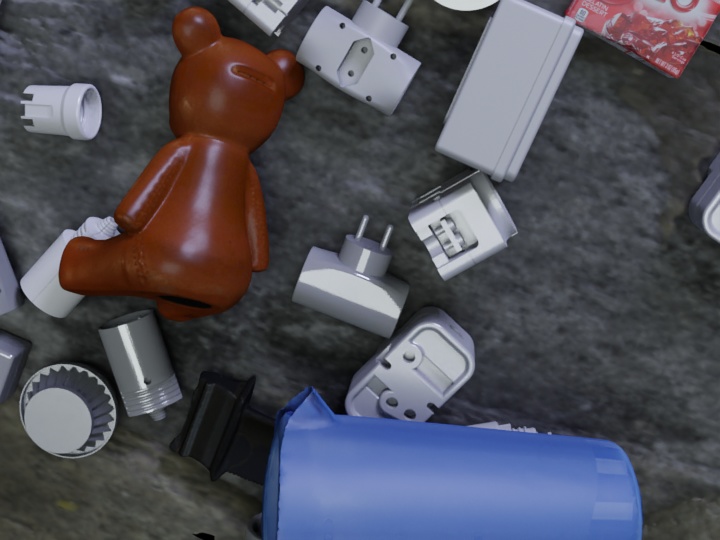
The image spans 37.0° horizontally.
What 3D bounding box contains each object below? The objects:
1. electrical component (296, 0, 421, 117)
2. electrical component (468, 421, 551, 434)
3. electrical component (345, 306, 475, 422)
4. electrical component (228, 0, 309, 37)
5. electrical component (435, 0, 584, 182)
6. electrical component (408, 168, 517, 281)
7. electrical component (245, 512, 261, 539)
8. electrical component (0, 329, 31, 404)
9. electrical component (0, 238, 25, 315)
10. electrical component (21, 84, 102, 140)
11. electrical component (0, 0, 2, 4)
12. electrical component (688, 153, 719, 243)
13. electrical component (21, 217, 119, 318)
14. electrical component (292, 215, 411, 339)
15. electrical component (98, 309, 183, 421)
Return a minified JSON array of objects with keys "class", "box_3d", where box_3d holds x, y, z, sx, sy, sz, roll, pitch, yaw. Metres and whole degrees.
[{"class":"electrical component","box_3d":[0.008,-0.160,0.743,0.077,0.043,0.079,31,104,-2]},{"class":"electrical component","box_3d":[0.104,0.132,0.800,0.078,0.040,0.040,-10,101,7]},{"class":"electrical component","box_3d":[0.037,0.075,0.784,0.054,0.059,0.095,43,103,-5]},{"class":"electrical component","box_3d":[-0.052,-0.212,0.734,0.056,0.050,0.089,40,103,-4]},{"class":"electrical component","box_3d":[0.097,-0.121,0.711,0.056,0.108,0.108,24,103,3]},{"class":"electrical component","box_3d":[0.071,-0.035,0.741,0.056,0.089,0.050,-29,98,11]},{"class":"electrical component","box_3d":[-0.060,0.220,0.806,0.054,0.095,0.059,9,103,4]},{"class":"electrical component","box_3d":[-0.305,0.069,0.807,0.083,0.075,0.047,24,103,0]},{"class":"electrical component","box_3d":[-0.303,0.002,0.808,0.079,0.044,0.077,-16,100,9]},{"class":"electrical component","box_3d":[-0.216,-0.115,0.778,0.046,0.040,0.040,5,103,10]},{"class":"electrical component","box_3d":[-0.300,-0.159,0.750,0.062,0.089,0.150,21,103,1]},{"class":"electrical component","box_3d":[0.272,-0.059,0.732,0.054,0.059,0.095,33,103,-2]},{"class":"electrical component","box_3d":[-0.209,-0.008,0.798,0.043,0.043,0.081,44,103,-5]},{"class":"electrical component","box_3d":[0.000,0.000,0.779,0.077,0.044,0.079,21,104,1]},{"class":"electrical component","box_3d":[-0.164,0.075,0.811,0.043,0.043,0.081,-15,100,9]}]
